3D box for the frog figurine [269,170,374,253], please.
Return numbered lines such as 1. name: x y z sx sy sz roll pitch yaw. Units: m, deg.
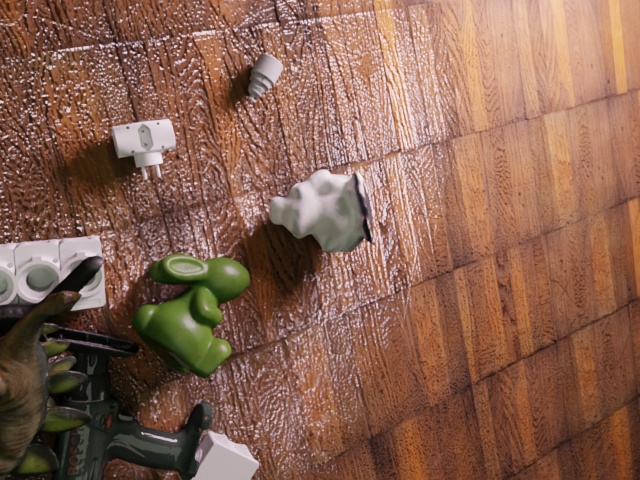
1. frog figurine: 0.003 -0.042 0.835 0.159 0.125 0.135 -9 112 12
